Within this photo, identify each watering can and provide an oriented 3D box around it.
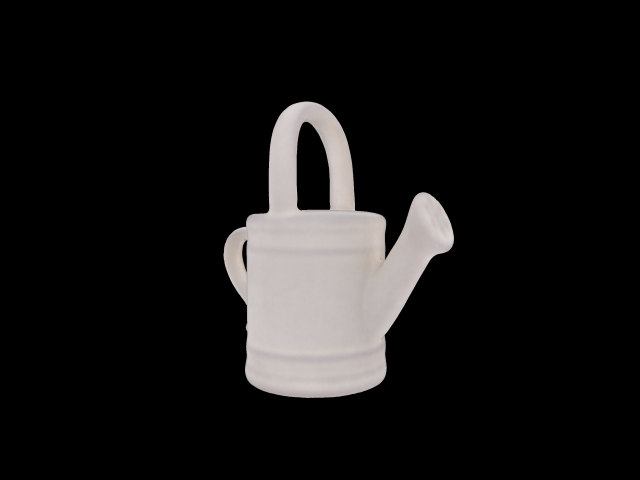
[{"bbox_3d":[0.005,0.001,0.402,0.172,0.194,0.101,0,2,11],"label":"watering can"}]
